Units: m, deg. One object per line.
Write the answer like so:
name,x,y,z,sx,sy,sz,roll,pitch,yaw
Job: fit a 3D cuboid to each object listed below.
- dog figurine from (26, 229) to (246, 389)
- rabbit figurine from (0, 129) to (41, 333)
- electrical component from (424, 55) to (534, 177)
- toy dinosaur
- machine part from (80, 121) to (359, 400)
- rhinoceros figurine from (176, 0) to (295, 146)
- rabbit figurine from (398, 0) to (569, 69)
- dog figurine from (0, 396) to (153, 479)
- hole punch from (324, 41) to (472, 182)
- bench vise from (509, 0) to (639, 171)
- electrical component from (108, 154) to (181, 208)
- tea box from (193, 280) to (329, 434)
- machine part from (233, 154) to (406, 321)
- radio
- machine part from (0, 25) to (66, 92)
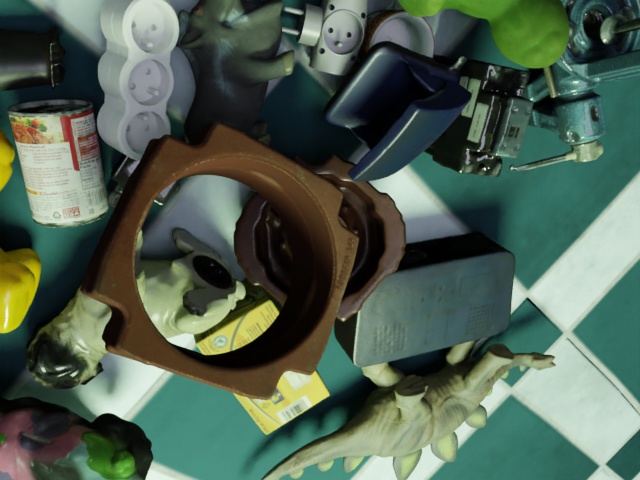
dog figurine,-0.192,0.088,0.566,0.172,0.121,0.190,29,113,-23
rabbit figurine,-0.320,-0.018,0.464,0.162,0.122,0.173,11,99,-13
electrical component,0.162,-0.132,0.575,0.058,0.134,0.114,0,114,-24
toy dinosaur,0.117,0.243,0.745,0.472,0.105,0.198,-13,120,-10
machine part,-0.081,0.019,0.464,0.201,0.087,0.201,26,72,-25
rhinoceros figurine,-0.083,-0.168,0.503,0.112,0.073,0.190,8,115,-10
rabbit figurine,0.164,-0.236,0.516,0.170,0.159,0.121,44,122,-13
dog figurine,-0.299,0.196,0.531,0.192,0.108,0.219,-14,132,37
hole punch,0.082,-0.116,0.530,0.116,0.092,0.142,5,143,-34
bench vise,0.296,-0.186,0.554,0.129,0.241,0.223,-5,99,-15
electrical component,-0.171,-0.065,0.539,0.063,0.021,0.094,33,97,-30
tea box,-0.070,0.138,0.642,0.098,0.068,0.169,-30,119,-7
machine part,-0.001,-0.002,0.577,0.179,0.056,0.179,0,90,-4
radio,0.135,0.072,0.692,0.230,0.073,0.131,-10,115,-19
machine part,-0.285,-0.145,0.448,0.139,0.039,0.084,-11,108,-9
